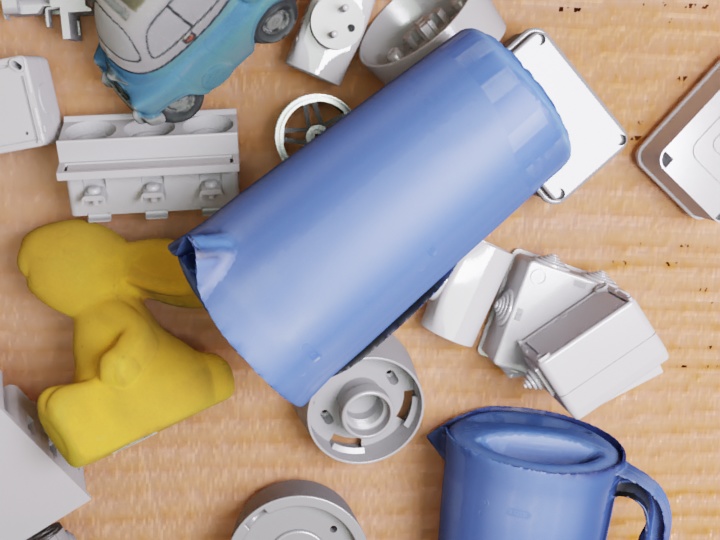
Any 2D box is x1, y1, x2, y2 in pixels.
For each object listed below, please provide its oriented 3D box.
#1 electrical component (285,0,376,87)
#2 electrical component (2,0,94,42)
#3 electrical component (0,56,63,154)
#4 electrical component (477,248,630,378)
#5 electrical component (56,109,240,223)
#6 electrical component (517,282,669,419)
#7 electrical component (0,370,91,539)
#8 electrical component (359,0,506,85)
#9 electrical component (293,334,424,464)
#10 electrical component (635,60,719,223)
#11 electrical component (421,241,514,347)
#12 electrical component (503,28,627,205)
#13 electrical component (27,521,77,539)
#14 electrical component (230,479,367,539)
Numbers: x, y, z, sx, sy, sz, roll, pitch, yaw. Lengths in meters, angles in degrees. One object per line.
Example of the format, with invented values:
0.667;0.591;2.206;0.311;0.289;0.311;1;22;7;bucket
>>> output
-0.018;-0.173;0.755;0.043;0.079;0.077;22;96;-10;electrical component
-0.217;-0.200;0.750;0.064;0.042;0.081;-4;99;-2;electrical component
-0.263;-0.111;0.752;0.096;0.061;0.061;-10;100;4;electrical component
0.149;0.040;0.823;0.100;0.048;0.099;18;97;-9;electrical component
-0.147;-0.075;0.765;0.121;0.078;0.063;-3;121;-5;electrical component
0.162;0.064;0.770;0.096;0.061;0.061;-34;101;0;electrical component
-0.289;0.115;0.754;0.105;0.060;0.186;-32;126;0;electrical component
0.051;-0.164;0.757;0.099;0.099;0.064;-41;107;2;electrical component
-0.001;0.095;0.821;0.099;0.064;0.099;-5;112;-12;electrical component
0.274;-0.099;0.808;0.078;0.057;0.113;42;93;-11;electrical component
0.065;0.008;0.811;0.079;0.043;0.077;23;96;-9;electrical component
0.132;-0.113;0.791;0.078;0.057;0.113;-41;101;2;electrical component
-0.240;0.228;0.798;0.080;0.080;0.051;-27;96;-1;electrical component
-0.048;0.213;0.824;0.108;0.060;0.108;-1;99;-6;electrical component
